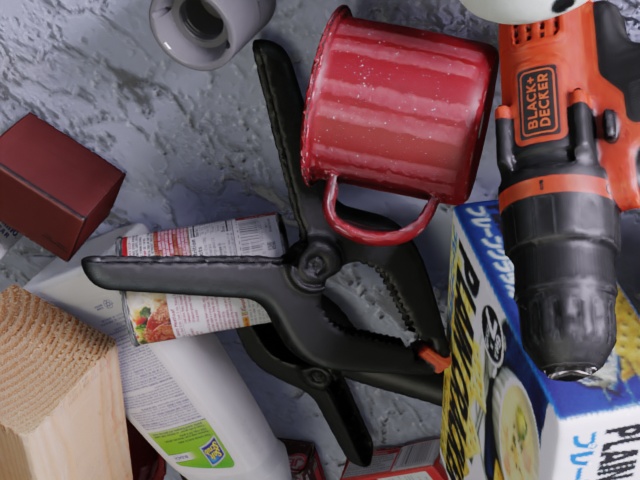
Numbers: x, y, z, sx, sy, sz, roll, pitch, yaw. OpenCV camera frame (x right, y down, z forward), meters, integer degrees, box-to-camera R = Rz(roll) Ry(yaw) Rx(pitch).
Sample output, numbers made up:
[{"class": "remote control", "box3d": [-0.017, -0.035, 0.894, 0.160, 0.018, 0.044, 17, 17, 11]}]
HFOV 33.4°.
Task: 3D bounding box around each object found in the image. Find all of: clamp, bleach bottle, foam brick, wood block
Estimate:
[{"class": "clamp", "box3d": [0.015, 0.079, 0.709, 0.120, 0.039, 0.171, -33, 112, 32]}, {"class": "bleach bottle", "box3d": [-0.098, 0.113, 0.752, 0.103, 0.068, 0.251, -18, 111, 38]}, {"class": "foam brick", "box3d": [-0.178, -0.034, 0.698, 0.078, 0.051, 0.053, 33, 139, -2]}, {"class": "clamp", "box3d": [-0.004, 0.001, 0.602, 0.210, 0.036, 0.164, 31, 93, -13]}, {"class": "wood block", "box3d": [-0.194, 0.142, 0.739, 0.091, 0.090, 0.206, 25, 140, 18]}]

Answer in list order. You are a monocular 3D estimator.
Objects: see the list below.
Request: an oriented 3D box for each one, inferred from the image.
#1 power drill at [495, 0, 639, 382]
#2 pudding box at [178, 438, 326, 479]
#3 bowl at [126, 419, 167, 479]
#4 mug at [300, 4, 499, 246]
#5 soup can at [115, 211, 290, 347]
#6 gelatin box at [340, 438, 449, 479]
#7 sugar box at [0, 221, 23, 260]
[{"class": "power drill", "box3d": [0.164, -0.039, 0.442, 0.188, 0.184, 0.057, -10, 159, 25]}, {"class": "pudding box", "box3d": [-0.049, 0.196, 0.843, 0.114, 0.039, 0.090, 3, 129, 25]}, {"class": "bowl", "box3d": [-0.182, 0.129, 0.842, 0.162, 0.055, 0.162, 15, 133, 16]}, {"class": "mug", "box3d": [0.039, -0.053, 0.528, 0.081, 0.117, 0.093, 13, 164, 11]}, {"class": "soup can", "box3d": [-0.068, 0.023, 0.652, 0.102, 0.068, 0.068, -10, 130, -4]}, {"class": "gelatin box", "box3d": [0.070, 0.183, 0.777, 0.089, 0.030, 0.073, -19, 119, 38]}, {"class": "sugar box", "box3d": [-0.287, 0.030, 0.723, 0.093, 0.176, 0.048, -2, 129, 28]}]
